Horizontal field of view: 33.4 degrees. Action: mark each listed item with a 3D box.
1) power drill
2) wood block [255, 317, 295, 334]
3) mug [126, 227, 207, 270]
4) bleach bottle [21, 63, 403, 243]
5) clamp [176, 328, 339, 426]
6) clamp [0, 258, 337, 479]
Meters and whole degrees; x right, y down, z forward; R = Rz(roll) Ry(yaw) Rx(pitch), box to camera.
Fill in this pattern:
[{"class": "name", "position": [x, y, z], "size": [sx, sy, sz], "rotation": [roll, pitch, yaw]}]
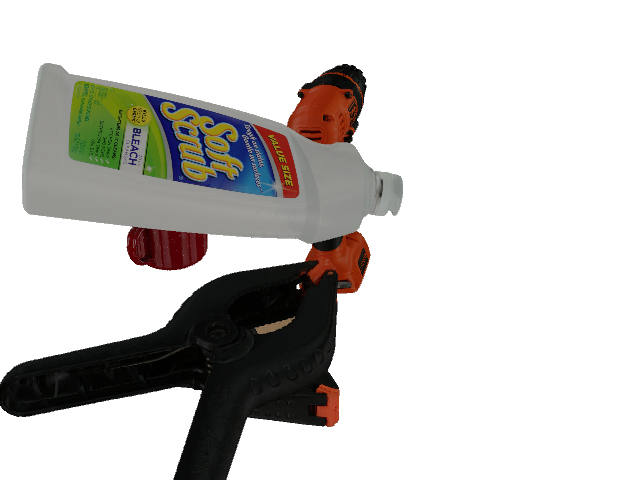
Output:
[{"class": "power drill", "position": [0.012, -0.059, 0.980], "size": [0.057, 0.188, 0.184], "rotation": [1, 22, 14]}, {"class": "wood block", "position": [-0.069, 0.152, 1.435], "size": [0.091, 0.090, 0.206], "rotation": [5, 18, 4]}, {"class": "mug", "position": [-0.176, -0.014, 1.198], "size": [0.093, 0.081, 0.117], "rotation": [17, 39, 23]}, {"class": "bleach bottle", "position": [-0.069, -0.052, 0.725], "size": [0.250, 0.102, 0.068], "rotation": [6, -32, -11]}, {"class": "clamp", "position": [-0.059, 0.104, 0.885], "size": [0.210, 0.036, 0.164], "rotation": [12, 21, 35]}, {"class": "clamp", "position": [-0.044, 0.062, 0.484], "size": [0.171, 0.039, 0.120], "rotation": [-28, 51, -32]}]
